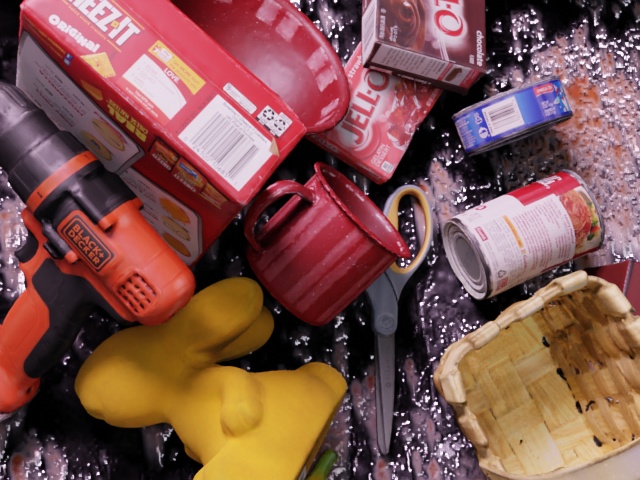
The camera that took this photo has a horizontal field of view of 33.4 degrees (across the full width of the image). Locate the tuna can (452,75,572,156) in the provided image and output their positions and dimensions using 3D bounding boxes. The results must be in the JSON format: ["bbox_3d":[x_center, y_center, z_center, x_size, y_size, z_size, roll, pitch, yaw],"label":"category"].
[{"bbox_3d":[0.145,-0.093,0.805,0.086,0.086,0.034,-20,89,-14],"label":"tuna can"}]

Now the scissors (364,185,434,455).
[{"bbox_3d":[0.031,0.050,0.798,0.096,0.016,0.201,17,79,-7],"label":"scissors"}]

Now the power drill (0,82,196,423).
[{"bbox_3d":[-0.194,0.016,0.682,0.188,0.057,0.184,-41,90,27],"label":"power drill"}]

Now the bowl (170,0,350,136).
[{"bbox_3d":[-0.059,-0.121,0.759,0.162,0.055,0.162,24,41,-23],"label":"bowl"}]

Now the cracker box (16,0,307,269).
[{"bbox_3d":[-0.111,-0.072,0.682,0.164,0.214,0.072,41,70,-4],"label":"cracker box"}]

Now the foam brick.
[{"bbox_3d":[0.235,0.049,0.809,0.051,0.078,0.053,15,82,-10],"label":"foam brick"}]

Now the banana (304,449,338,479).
[{"bbox_3d":[0.018,0.253,0.756,0.069,0.037,0.198,-21,87,-14],"label":"banana"}]

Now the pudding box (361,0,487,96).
[{"bbox_3d":[0.078,-0.173,0.807,0.090,0.039,0.113,12,62,-15],"label":"pudding box"}]

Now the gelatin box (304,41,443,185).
[{"bbox_3d":[0.040,-0.097,0.812,0.073,0.030,0.089,33,77,-5],"label":"gelatin box"}]

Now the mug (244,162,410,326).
[{"bbox_3d":[-0.005,0.001,0.740,0.081,0.093,0.117,-44,134,13],"label":"mug"}]

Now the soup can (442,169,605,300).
[{"bbox_3d":[0.152,-0.004,0.804,0.102,0.068,0.068,-23,87,-13],"label":"soup can"}]
